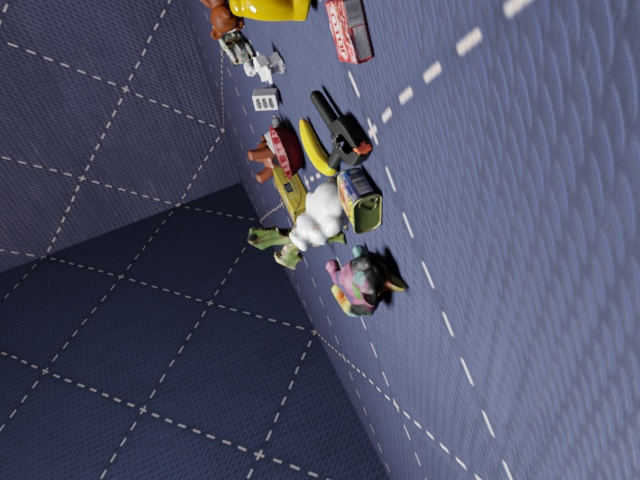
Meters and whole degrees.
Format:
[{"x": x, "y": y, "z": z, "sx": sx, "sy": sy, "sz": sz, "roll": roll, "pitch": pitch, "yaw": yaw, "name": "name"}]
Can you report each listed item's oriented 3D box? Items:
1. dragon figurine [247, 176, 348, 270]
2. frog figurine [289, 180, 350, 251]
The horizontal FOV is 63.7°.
[{"x": -0.064, "y": -0.028, "z": 1.301, "sx": 0.402, "sy": 0.243, "sz": 0.124, "roll": 84, "pitch": 166, "yaw": -63, "name": "dragon figurine"}, {"x": 0.003, "y": -0.055, "z": 1.090, "sx": 0.120, "sy": 0.160, "sz": 0.140, "roll": 81, "pitch": 163, "yaw": -45, "name": "frog figurine"}]
